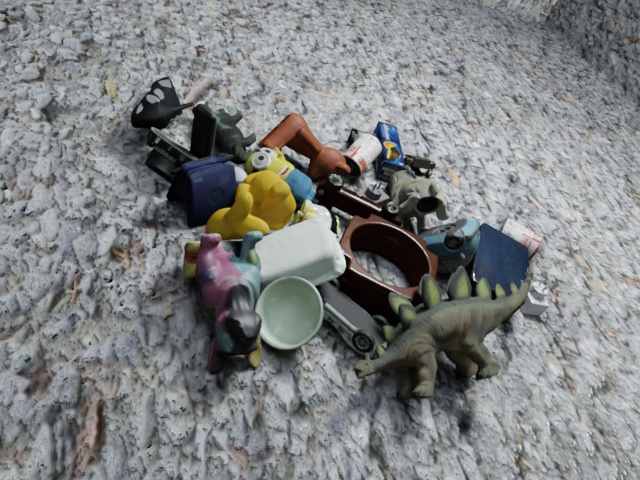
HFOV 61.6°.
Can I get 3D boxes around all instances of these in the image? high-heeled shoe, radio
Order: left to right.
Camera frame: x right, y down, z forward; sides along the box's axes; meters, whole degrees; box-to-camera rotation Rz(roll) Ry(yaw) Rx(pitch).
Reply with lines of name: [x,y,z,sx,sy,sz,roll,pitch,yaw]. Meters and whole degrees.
high-heeled shoe: [-0.378,-0.297,1.193,0.145,0.086,0.249,-26,33,-25]
radio: [0.391,0.070,1.207,0.131,0.073,0.230,29,41,2]

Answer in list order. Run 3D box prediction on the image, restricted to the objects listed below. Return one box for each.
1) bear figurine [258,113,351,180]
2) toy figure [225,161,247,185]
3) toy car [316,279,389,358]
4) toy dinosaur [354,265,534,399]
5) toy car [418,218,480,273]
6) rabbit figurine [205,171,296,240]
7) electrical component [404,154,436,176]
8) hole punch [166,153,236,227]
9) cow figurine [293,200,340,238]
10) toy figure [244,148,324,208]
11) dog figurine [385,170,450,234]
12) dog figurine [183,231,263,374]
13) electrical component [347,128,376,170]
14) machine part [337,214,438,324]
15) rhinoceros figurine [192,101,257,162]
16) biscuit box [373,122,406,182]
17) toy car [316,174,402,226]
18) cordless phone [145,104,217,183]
bear figurine: [-0.032,-0.197,1.263,0.195,0.132,0.120,47,-2,-19]
toy figure: [-0.158,-0.100,1.116,0.064,0.057,0.155,-40,68,-7]
toy car: [0.044,0.134,0.965,0.202,0.056,0.073,39,35,14]
toy dinosaur: [0.240,0.149,0.946,0.471,0.105,0.198,-10,82,-34]
toy car: [0.276,0.022,1.165,0.109,0.162,0.102,-38,108,-57]
rabbit figurine: [-0.132,-0.043,1.001,0.173,0.121,0.162,-31,15,-10]
electrical component: [0.263,-0.204,1.463,0.102,0.045,0.078,4,15,-28]
hole punch: [-0.220,-0.096,1.037,0.142,0.115,0.092,-21,66,-41]
cow figurine: [-0.003,-0.001,1.082,0.098,0.068,0.167,19,40,-18]
toy figure: [-0.083,-0.124,1.163,0.180,0.089,0.082,36,28,-1]
dog figurine: [0.220,-0.122,1.255,0.121,0.172,0.191,19,46,-25]
dog figurine: [-0.153,0.100,0.869,0.108,0.192,0.219,1,80,-32]
electrical component: [0.112,-0.240,1.418,0.075,0.047,0.119,16,39,-10]
machine part: [0.124,0.055,1.070,0.201,0.087,0.201,26,41,1]
rhinoceros figurine: [-0.226,-0.248,1.235,0.112,0.073,0.190,-23,60,-30]
biscuit box: [0.180,-0.237,1.439,0.063,0.059,0.203,15,40,-14]
toy car: [0.086,-0.076,1.189,0.202,0.089,0.053,25,43,1]
cordless phone: [-0.272,-0.205,1.068,0.147,0.184,0.089,36,45,11]
